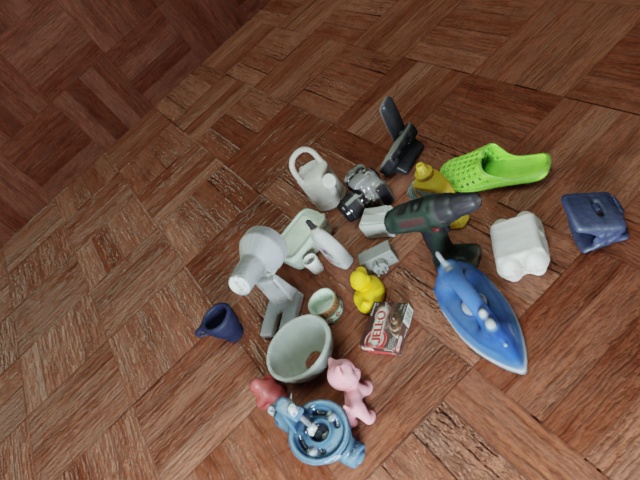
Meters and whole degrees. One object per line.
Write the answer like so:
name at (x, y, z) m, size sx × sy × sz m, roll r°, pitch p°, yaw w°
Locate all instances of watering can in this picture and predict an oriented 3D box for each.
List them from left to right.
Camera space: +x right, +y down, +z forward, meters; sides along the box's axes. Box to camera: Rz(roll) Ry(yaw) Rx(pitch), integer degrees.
watering can at (-0.009, -0.177, 1.585) m, size 0.172 × 0.195 × 0.101 m, roll 4°, pitch 56°, yaw 42°

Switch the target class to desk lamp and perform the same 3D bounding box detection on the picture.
desk lamp at (-0.132, 0.100, 1.402) m, size 0.117 × 0.214 × 0.203 m, roll -13°, pitch 46°, yaw 30°

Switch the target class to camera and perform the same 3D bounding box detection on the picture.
camera at (0.101, -0.126, 1.521) m, size 0.137 × 0.101 × 0.142 m, roll -42°, pitch 38°, yaw -3°

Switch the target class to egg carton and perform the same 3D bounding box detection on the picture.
egg carton at (0.406, 0.012, 1.165) m, size 0.107 × 0.070 × 0.150 m, roll -20°, pitch 43°, yaw 24°

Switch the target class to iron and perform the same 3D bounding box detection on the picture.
iron at (0.297, 0.127, 1.084) m, size 0.118 × 0.142 × 0.257 m, roll -36°, pitch 39°, yaw 5°

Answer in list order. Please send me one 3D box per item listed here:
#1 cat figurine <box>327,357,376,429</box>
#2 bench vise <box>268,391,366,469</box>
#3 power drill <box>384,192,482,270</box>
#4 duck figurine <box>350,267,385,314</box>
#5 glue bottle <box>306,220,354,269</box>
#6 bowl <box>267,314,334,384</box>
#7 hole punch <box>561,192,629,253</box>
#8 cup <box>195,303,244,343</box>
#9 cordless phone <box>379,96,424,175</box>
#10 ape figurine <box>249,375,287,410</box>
cat figurine at (0.054, 0.294, 1.141) m, size 0.067 × 0.118 × 0.127 m, roll -25°, pitch 41°, yaw 19°
bench vise at (-0.041, 0.353, 1.080) m, size 0.206 × 0.220 × 0.121 m, roll -9°, pitch 48°, yaw 33°
power drill at (0.259, -0.020, 1.203) m, size 0.228 × 0.209 × 0.076 m, roll -4°, pitch 51°, yaw 37°
duck figurine at (0.099, 0.109, 1.308) m, size 0.077 × 0.086 × 0.104 m, roll -19°, pitch 43°, yaw 24°
glue bottle at (0.013, 0.005, 1.408) m, size 0.077 × 0.174 × 0.037 m, roll 18°, pitch 66°, yaw 47°
bowl at (-0.033, 0.255, 1.283) m, size 0.167 × 0.075 × 0.167 m, roll -22°, pitch 42°, yaw 22°
hole punch at (0.529, -0.047, 1.104) m, size 0.101 × 0.091 × 0.108 m, roll -23°, pitch 42°, yaw 21°
cup at (-0.252, 0.229, 1.471) m, size 0.117 × 0.095 × 0.091 m, roll -35°, pitch 39°, yaw 6°
cordless phone at (0.187, -0.277, 1.529) m, size 0.093 × 0.186 × 0.148 m, roll 6°, pitch 57°, yaw 42°
ape figurine at (-0.122, 0.332, 1.269) m, size 0.075 × 0.092 × 0.078 m, roll 10°, pitch 60°, yaw 44°
